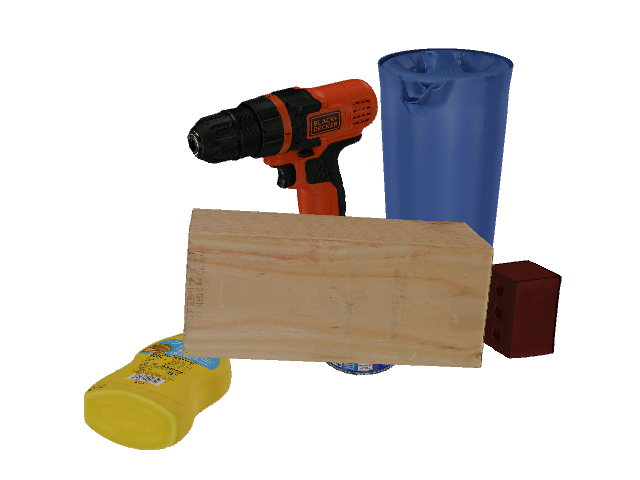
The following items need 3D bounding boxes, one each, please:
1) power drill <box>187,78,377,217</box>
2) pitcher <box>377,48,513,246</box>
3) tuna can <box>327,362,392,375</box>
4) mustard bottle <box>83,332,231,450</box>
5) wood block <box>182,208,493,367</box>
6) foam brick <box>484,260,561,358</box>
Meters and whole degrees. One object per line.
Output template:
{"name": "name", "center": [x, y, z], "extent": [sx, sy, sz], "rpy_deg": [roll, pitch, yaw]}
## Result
{"name": "power drill", "center": [-0.030, -0.042, 0.946], "extent": [0.184, 0.188, 0.057], "rpy_deg": [-17, 33, -30]}
{"name": "pitcher", "center": [0.130, -0.075, 1.106], "extent": [0.149, 0.243, 0.145], "rpy_deg": [-7, 24, -15]}
{"name": "tuna can", "center": [0.044, 0.106, 1.149], "extent": [0.086, 0.034, 0.086], "rpy_deg": [0, 29, 0]}
{"name": "mustard bottle", "center": [-0.140, 0.133, 1.028], "extent": [0.096, 0.058, 0.191], "rpy_deg": [9, 19, 17]}
{"name": "wood block", "center": [0.008, 0.033, 0.763], "extent": [0.206, 0.090, 0.091], "rpy_deg": [3, 11, -6]}
{"name": "foam brick", "center": [0.184, 0.063, 0.990], "extent": [0.051, 0.078, 0.053], "rpy_deg": [-7, 19, -25]}
